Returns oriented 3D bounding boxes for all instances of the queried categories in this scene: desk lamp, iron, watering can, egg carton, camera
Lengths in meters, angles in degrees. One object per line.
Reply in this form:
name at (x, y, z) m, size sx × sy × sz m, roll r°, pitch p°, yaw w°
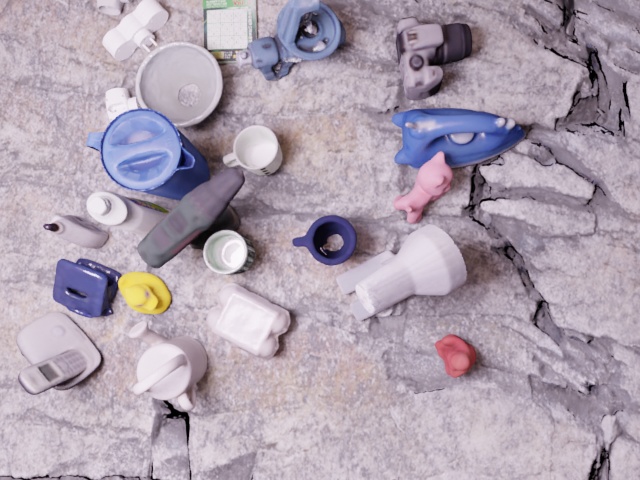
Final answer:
desk lamp at (0.137, 0.068, 1.003) m, size 0.203 × 0.213 × 0.118 m, roll -29°, pitch 86°, yaw 1°
iron at (0.265, -0.201, 1.048) m, size 0.258 × 0.141 × 0.119 m, roll -4°, pitch 87°, yaw 2°
watering can at (-0.279, 0.228, 1.023) m, size 0.173 × 0.194 × 0.101 m, roll 35°, pitch 89°, yaw 4°
egg carton at (-0.136, 0.154, 1.083) m, size 0.150 × 0.069 × 0.107 m, roll 26°, pitch 88°, yaw 4°
camera at (0.217, -0.354, 1.079) m, size 0.136 × 0.101 × 0.143 m, roll -9°, pitch 86°, yaw 2°

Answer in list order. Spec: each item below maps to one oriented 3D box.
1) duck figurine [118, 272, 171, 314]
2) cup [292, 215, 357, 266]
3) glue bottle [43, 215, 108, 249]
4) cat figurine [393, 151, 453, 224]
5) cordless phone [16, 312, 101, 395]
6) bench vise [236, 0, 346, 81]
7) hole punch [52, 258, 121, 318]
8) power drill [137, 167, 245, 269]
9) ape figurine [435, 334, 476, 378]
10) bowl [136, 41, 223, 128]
duck figurine at (-0.342, 0.102, 1.087) m, size 0.104 × 0.086 × 0.077 m, roll 33°, pitch 89°, yaw 4°
cup at (0.010, 0.004, 1.072) m, size 0.117 × 0.095 × 0.092 m, roll -4°, pitch 87°, yaw 3°
glue bottle at (-0.460, -0.019, 1.055) m, size 0.078 × 0.173 × 0.037 m, roll 34°, pitch 89°, yaw 4°
cat figurine at (0.197, -0.096, 1.057) m, size 0.067 × 0.118 × 0.128 m, roll 40°, pitch 89°, yaw 4°
cordless phone at (-0.498, 0.209, 1.039) m, size 0.147 × 0.185 × 0.094 m, roll 45°, pitch 90°, yaw 4°
bench vise at (-0.049, -0.364, 1.032) m, size 0.207 × 0.220 × 0.121 m, roll -40°, pitch 86°, yaw 0°
hole punch at (-0.448, 0.093, 1.090) m, size 0.108 × 0.091 × 0.101 m, roll 20°, pitch 88°, yaw 4°
power drill at (-0.212, -0.037, 1.027) m, size 0.229 × 0.208 × 0.075 m, roll -40°, pitch 86°, yaw 0°
ape figurine at (0.252, 0.216, 1.051) m, size 0.076 × 0.092 × 0.078 m, roll 11°, pitch 87°, yaw 3°
bowl at (-0.264, -0.292, 1.110) m, size 0.167 × 0.075 × 0.167 m, roll 0°, pitch 87°, yaw 3°
